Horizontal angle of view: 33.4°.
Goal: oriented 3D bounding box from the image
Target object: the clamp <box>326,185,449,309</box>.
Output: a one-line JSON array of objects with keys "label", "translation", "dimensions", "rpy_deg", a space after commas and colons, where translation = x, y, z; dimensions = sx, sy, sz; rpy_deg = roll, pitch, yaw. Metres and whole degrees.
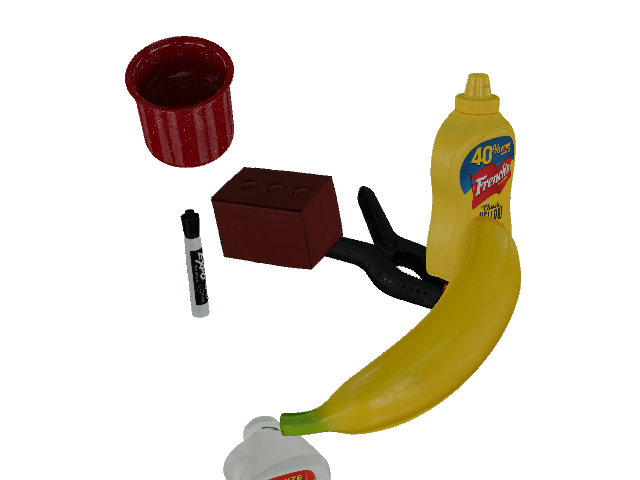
[{"label": "clamp", "translation": [0.065, 0.018, 1.248], "dimensions": [0.164, 0.036, 0.210], "rpy_deg": [-22, 51, -39]}]

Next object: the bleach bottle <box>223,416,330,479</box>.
[{"label": "bleach bottle", "translation": [-0.029, 0.211, 0.720], "dimensions": [0.102, 0.068, 0.251], "rpy_deg": [-9, 32, -8]}]

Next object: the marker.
[{"label": "marker", "translation": [-0.131, 0.024, 1.114], "dimensions": [0.020, 0.121, 0.020], "rpy_deg": [-2, 26, 1]}]

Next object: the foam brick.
[{"label": "foam brick", "translation": [-0.031, -0.017, 0.784], "dimensions": [0.078, 0.051, 0.052], "rpy_deg": [7, 33, 26]}]

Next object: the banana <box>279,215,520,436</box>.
[{"label": "banana", "translation": [0.062, 0.041, 0.553], "dimensions": [0.070, 0.037, 0.197], "rpy_deg": [18, 41, 33]}]

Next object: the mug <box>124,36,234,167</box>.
[{"label": "mug", "translation": [-0.121, -0.128, 0.945], "dimensions": [0.093, 0.117, 0.081], "rpy_deg": [-7, -37, -4]}]

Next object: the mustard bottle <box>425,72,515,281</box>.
[{"label": "mustard bottle", "translation": [0.145, -0.062, 1.010], "dimensions": [0.096, 0.192, 0.058], "rpy_deg": [-16, 25, -38]}]
